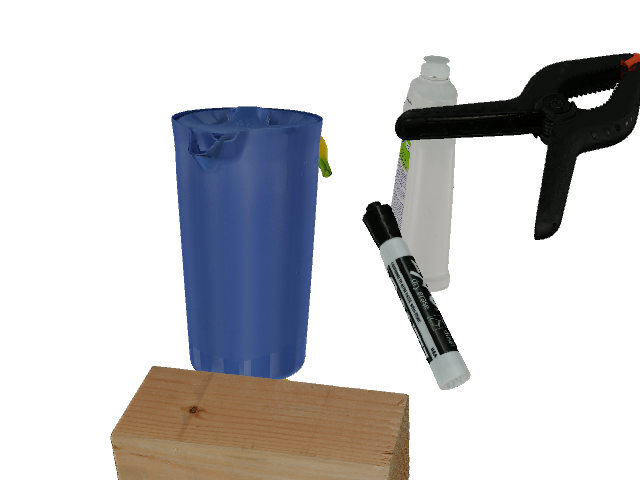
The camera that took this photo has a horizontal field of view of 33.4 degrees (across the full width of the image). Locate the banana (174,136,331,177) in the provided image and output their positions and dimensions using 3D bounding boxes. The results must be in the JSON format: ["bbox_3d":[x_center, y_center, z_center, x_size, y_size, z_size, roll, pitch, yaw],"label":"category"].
[{"bbox_3d":[-0.073,-0.118,1.270,0.198,0.037,0.069,8,40,16],"label":"banana"}]

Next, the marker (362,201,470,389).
[{"bbox_3d":[0.053,0.029,0.618,0.020,0.121,0.020,-19,-26,-10],"label":"marker"}]

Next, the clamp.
[{"bbox_3d":[0.187,-0.087,0.840,0.209,0.036,0.165,-26,51,-19],"label":"clamp"}]

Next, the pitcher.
[{"bbox_3d":[-0.061,-0.001,0.977,0.149,0.243,0.145,-5,16,-20],"label":"pitcher"}]

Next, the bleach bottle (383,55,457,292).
[{"bbox_3d":[0.116,-0.076,1.177,0.068,0.251,0.102,0,25,-10],"label":"bleach bottle"}]

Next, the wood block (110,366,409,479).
[{"bbox_3d":[-0.041,0.165,0.809,0.206,0.090,0.090,5,32,13],"label":"wood block"}]

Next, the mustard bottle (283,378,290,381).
[{"bbox_3d":[-0.061,0.208,1.255,0.096,0.058,0.191,-3,27,-3],"label":"mustard bottle"}]
